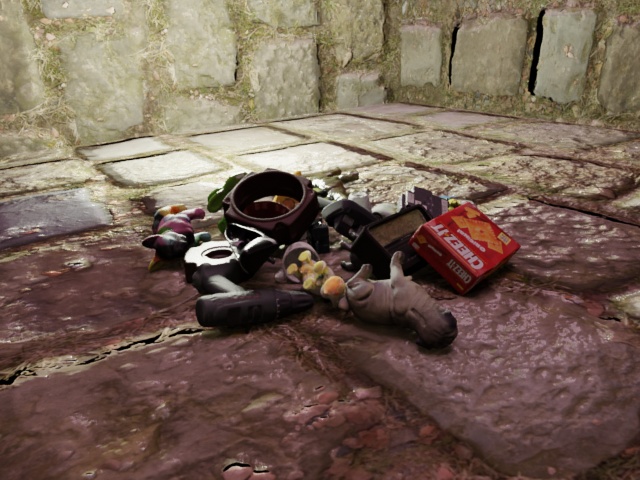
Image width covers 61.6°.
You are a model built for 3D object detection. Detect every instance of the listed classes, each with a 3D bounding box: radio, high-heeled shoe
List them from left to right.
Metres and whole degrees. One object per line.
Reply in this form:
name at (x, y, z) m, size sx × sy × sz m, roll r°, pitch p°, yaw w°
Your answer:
high-heeled shoe at (-0.163, 0.000, 1.121) m, size 0.145 × 0.086 × 0.248 m, roll 38°, pitch -3°, yaw 8°
radio at (0.191, 0.009, 1.229) m, size 0.229 × 0.073 × 0.131 m, roll -23°, pitch 67°, yaw -42°

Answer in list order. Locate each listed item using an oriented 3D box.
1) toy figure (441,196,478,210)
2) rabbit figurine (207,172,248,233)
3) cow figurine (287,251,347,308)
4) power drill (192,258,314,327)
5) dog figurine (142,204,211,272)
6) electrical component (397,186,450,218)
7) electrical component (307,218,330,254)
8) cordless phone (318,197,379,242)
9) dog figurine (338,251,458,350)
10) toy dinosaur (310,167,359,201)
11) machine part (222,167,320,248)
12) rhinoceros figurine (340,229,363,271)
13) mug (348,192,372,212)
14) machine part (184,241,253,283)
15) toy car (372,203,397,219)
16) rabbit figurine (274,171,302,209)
toy figure at (0.371, -0.075, 1.491) m, size 0.082 × 0.089 × 0.180 m, roll -7°, pitch 14°, yaw -24°
rabbit figurine at (-0.237, -0.109, 1.513) m, size 0.159 × 0.170 × 0.121 m, roll -5°, pitch 21°, yaw -9°
cow figurine at (0.010, 0.092, 1.112) m, size 0.068 × 0.098 × 0.168 m, roll -50°, pitch 36°, yaw -5°
power drill at (-0.155, 0.110, 1.092) m, size 0.232 × 0.085 × 0.208 m, roll -8°, pitch 28°, yaw -32°
dog figurine at (-0.388, -0.006, 1.361) m, size 0.192 × 0.108 × 0.219 m, roll 8°, pitch 26°, yaw 22°
electrical component at (0.271, -0.078, 1.413) m, size 0.134 × 0.058 × 0.115 m, roll 18°, pitch 45°, yaw -5°
electrical component at (-0.003, -0.004, 1.356) m, size 0.048 × 0.074 × 0.119 m, roll -8°, pitch 18°, yaw -12°
cordless phone at (0.055, -0.062, 1.425) m, size 0.146 × 0.088 × 0.184 m, roll 31°, pitch -1°, yaw -34°
dog figurine at (0.138, 0.136, 0.978) m, size 0.172 × 0.121 × 0.191 m, roll -34°, pitch 41°, yaw 7°
toy dinosaur at (0.028, -0.154, 1.704) m, size 0.199 × 0.105 × 0.472 m, roll -17°, pitch 16°, yaw -16°
machine part at (-0.119, -0.081, 1.307) m, size 0.201 × 0.087 × 0.201 m, roll 19°, pitch 52°, yaw 22°
rhinoceros figurine at (0.120, 0.014, 1.299) m, size 0.112 × 0.073 × 0.190 m, roll 7°, pitch 24°, yaw 26°
mug at (0.109, -0.080, 1.493) m, size 0.081 × 0.107 × 0.110 m, roll -1°, pitch 24°, yaw -1°
machine part at (-0.235, 0.051, 1.267) m, size 0.179 × 0.056 × 0.179 m, roll -3°, pitch 21°, yaw 1°
toy car at (0.229, -0.069, 1.519) m, size 0.202 × 0.056 × 0.073 m, roll 10°, pitch 25°, yaw 28°
rabbit figurine at (-0.090, -0.118, 1.587) m, size 0.122 × 0.162 × 0.173 m, roll -13°, pitch 3°, yaw 5°
